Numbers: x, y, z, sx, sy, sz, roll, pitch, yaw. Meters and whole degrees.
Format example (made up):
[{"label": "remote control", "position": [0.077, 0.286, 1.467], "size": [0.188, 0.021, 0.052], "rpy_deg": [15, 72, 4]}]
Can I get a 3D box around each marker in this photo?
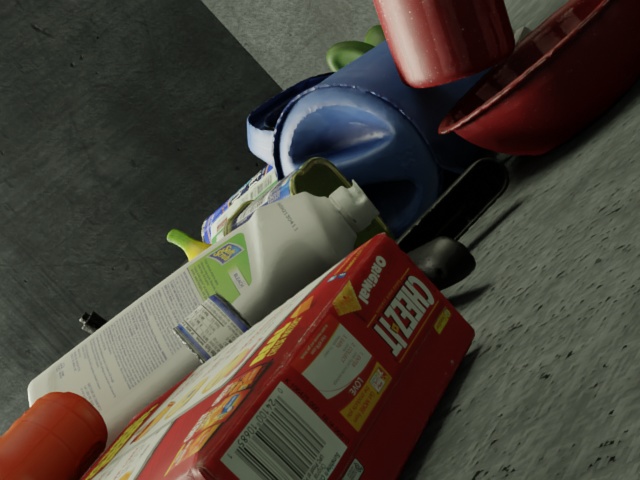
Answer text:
[{"label": "marker", "position": [-0.164, 0.101, 0.964], "size": [0.020, 0.121, 0.020], "rpy_deg": [-53, 11, 15]}]

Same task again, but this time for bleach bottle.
[{"label": "bleach bottle", "position": [-0.065, 0.055, 0.677], "size": [0.251, 0.068, 0.103], "rpy_deg": [-38, 45, 3]}]

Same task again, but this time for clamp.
[{"label": "clamp", "position": [0.044, 0.020, 0.620], "size": [0.172, 0.039, 0.120], "rpy_deg": [-38, 4, 41]}]

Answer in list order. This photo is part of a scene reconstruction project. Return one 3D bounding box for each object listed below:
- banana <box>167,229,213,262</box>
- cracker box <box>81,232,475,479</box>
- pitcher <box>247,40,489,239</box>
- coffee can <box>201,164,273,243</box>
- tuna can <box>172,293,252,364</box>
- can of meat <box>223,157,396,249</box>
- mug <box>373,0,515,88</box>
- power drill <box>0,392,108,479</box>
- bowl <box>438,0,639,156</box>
[{"label": "banana", "position": [-0.082, 0.081, 0.739], "size": [0.070, 0.037, 0.197], "rpy_deg": [-7, 59, 20]}, {"label": "cracker box", "position": [-0.048, 0.108, 0.465], "size": [0.214, 0.072, 0.164], "rpy_deg": [-39, 6, 38]}, {"label": "pitcher", "position": [0.065, -0.104, 0.848], "size": [0.145, 0.149, 0.242], "rpy_deg": [-37, 6, 40]}, {"label": "coffee can", "position": [-0.043, -0.024, 1.133], "size": [0.141, 0.103, 0.102], "rpy_deg": [-39, 7, 31]}, {"label": "tuna can", "position": [-0.042, 0.071, 0.598], "size": [0.033, 0.086, 0.086], "rpy_deg": [-42, 6, -9]}, {"label": "can of meat", "position": [-0.005, 0.001, 0.761], "size": [0.084, 0.102, 0.057], "rpy_deg": [-33, 13, 45]}, {"label": "mug", "position": [0.087, -0.158, 0.723], "size": [0.093, 0.081, 0.117], "rpy_deg": [-8, 22, 34]}, {"label": "power drill", "position": [-0.188, 0.190, 0.574], "size": [0.184, 0.057, 0.188], "rpy_deg": [-48, -12, -42]}, {"label": "bowl", "position": [0.153, -0.104, 0.680], "size": [0.162, 0.055, 0.162], "rpy_deg": [-42, 6, 6]}]
